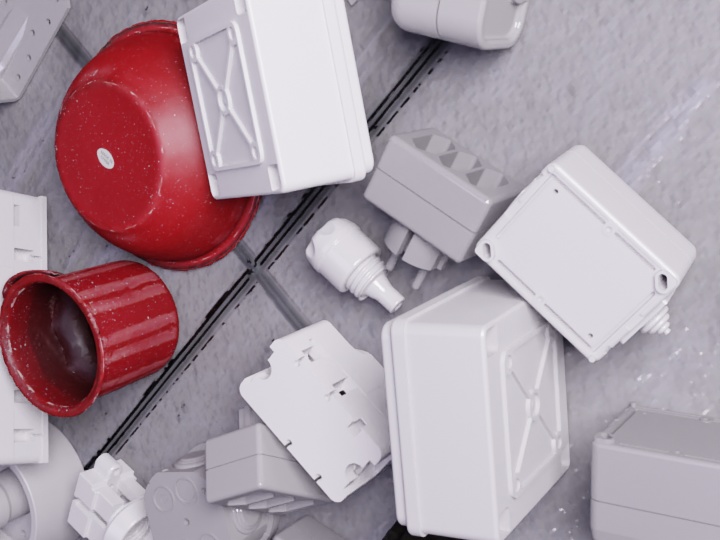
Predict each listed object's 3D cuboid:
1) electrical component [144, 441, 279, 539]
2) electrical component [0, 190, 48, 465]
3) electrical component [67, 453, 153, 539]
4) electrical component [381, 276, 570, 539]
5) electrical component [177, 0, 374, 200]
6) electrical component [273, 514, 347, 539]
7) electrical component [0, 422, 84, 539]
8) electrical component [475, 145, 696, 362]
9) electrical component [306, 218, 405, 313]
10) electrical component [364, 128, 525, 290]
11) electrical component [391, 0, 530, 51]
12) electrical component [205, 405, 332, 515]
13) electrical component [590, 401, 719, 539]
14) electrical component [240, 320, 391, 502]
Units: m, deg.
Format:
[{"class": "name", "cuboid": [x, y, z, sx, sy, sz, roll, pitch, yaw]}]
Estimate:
[{"class": "electrical component", "cuboid": [-0.097, 0.155, 0.701, 0.080, 0.051, 0.080, 8, 106, 31]}, {"class": "electrical component", "cuboid": [-0.277, 0.044, 0.750, 0.105, 0.060, 0.186, -10, 78, 33]}, {"class": "electrical component", "cuboid": [-0.170, 0.171, 0.756, 0.055, 0.048, 0.066, 34, 117, 30]}, {"class": "electrical component", "cuboid": [0.062, 0.066, 0.545, 0.056, 0.109, 0.108, 1, 102, 30]}, {"class": "electrical component", "cuboid": [-0.049, -0.096, 0.583, 0.109, 0.056, 0.108, 3, 106, 62]}, {"class": "electrical component", "cuboid": [-0.027, 0.201, 0.653, 0.083, 0.076, 0.047, 28, 115, 24]}, {"class": "electrical component", "cuboid": [-0.263, 0.168, 0.804, 0.108, 0.060, 0.108, 8, 106, 30]}, {"class": "electrical component", "cuboid": [0.117, -0.006, 0.526, 0.096, 0.061, 0.061, 44, 121, 7]}, {"class": "electrical component", "cuboid": [0.000, 0.000, 0.613, 0.061, 0.035, 0.035, 43, 120, 14]}, {"class": "electrical component", "cuboid": [0.037, -0.026, 0.575, 0.066, 0.047, 0.076, 36, 118, 20]}, {"class": "electrical component", "cuboid": [0.052, -0.162, 0.530, 0.059, 0.054, 0.095, 21, 112, 27]}, {"class": "electrical component", "cuboid": [-0.056, 0.105, 0.660, 0.047, 0.066, 0.076, -22, 60, 34]}, {"class": "electrical component", "cuboid": [0.165, 0.107, 0.517, 0.096, 0.062, 0.061, 6, 104, 31]}, {"class": "electrical component", "cuboid": [-0.015, 0.079, 0.628, 0.089, 0.056, 0.050, 47, 121, 14]}]
